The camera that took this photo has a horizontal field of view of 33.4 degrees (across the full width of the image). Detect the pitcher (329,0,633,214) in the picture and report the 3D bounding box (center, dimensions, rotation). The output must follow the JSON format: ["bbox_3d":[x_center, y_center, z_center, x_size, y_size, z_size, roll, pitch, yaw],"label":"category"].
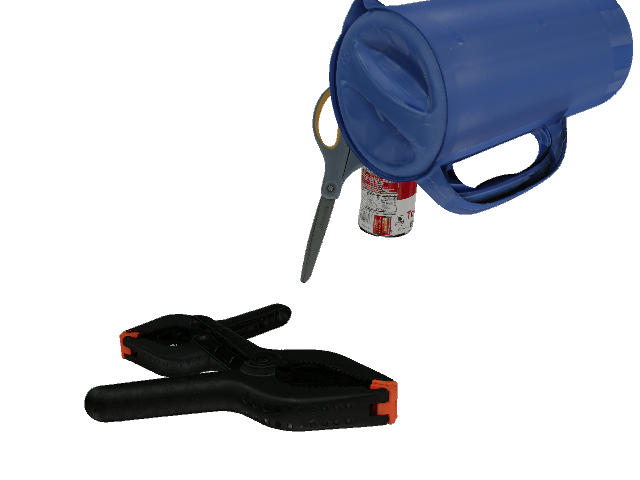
[{"bbox_3d":[0.141,-0.128,0.856,0.242,0.149,0.145,-19,34,-34],"label":"pitcher"}]

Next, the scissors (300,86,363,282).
[{"bbox_3d":[0.030,-0.057,1.052,0.096,0.202,0.016,0,-12,4],"label":"scissors"}]

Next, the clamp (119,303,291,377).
[{"bbox_3d":[-0.105,0.096,1.039,0.171,0.039,0.120,7,27,4],"label":"clamp"}]

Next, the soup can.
[{"bbox_3d":[0.079,-0.062,1.254,0.068,0.102,0.068,2,28,-1],"label":"soup can"}]

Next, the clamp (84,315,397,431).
[{"bbox_3d":[-0.043,0.098,0.780,0.210,0.036,0.164,4,19,15],"label":"clamp"}]
